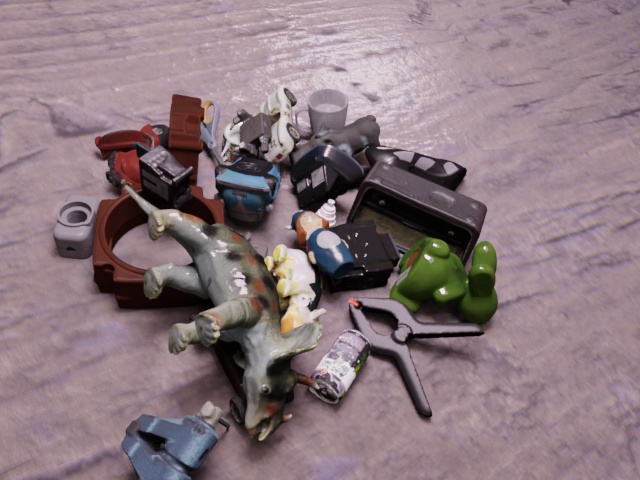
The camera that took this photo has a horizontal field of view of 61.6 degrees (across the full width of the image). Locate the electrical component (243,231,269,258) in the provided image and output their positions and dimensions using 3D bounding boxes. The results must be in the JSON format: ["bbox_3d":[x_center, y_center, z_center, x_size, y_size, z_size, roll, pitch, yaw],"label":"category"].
[{"bbox_3d":[-0.118,0.026,0.916,0.063,0.021,0.094,12,48,-3],"label":"electrical component"}]

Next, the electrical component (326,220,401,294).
[{"bbox_3d":[0.068,0.026,0.935,0.134,0.058,0.115,-8,55,-18],"label":"electrical component"}]

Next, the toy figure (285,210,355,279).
[{"bbox_3d":[-0.001,-0.002,0.880,0.064,0.057,0.155,1,39,-43],"label":"toy figure"}]

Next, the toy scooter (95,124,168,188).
[{"bbox_3d":[-0.346,-0.151,0.980,0.135,0.075,0.184,1,47,-12],"label":"toy scooter"}]

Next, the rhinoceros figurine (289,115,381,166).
[{"bbox_3d":[0.032,-0.184,1.065,0.190,0.112,0.073,-22,61,-4],"label":"rhinoceros figurine"}]

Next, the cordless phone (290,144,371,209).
[{"bbox_3d":[0.051,-0.124,1.008,0.184,0.146,0.088,-10,80,-31],"label":"cordless phone"}]

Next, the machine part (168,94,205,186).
[{"bbox_3d":[-0.239,-0.168,0.953,0.056,0.179,0.179,4,50,-15],"label":"machine part"}]

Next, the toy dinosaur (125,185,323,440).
[{"bbox_3d":[-0.127,0.059,0.743,0.192,0.131,0.405,3,48,-44],"label":"toy dinosaur"}]

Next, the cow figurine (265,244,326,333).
[{"bbox_3d":[-0.032,0.091,0.852,0.098,0.068,0.167,14,46,-31],"label":"cow figurine"}]

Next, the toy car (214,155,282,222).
[{"bbox_3d":[-0.128,-0.086,0.952,0.109,0.102,0.162,13,21,0],"label":"toy car"}]

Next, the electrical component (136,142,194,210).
[{"bbox_3d":[-0.258,-0.109,0.851,0.119,0.074,0.048,34,51,10],"label":"electrical component"}]

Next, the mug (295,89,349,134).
[{"bbox_3d":[0.004,-0.244,1.115,0.110,0.107,0.081,-12,51,-8],"label":"mug"}]

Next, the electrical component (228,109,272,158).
[{"bbox_3d":[-0.132,-0.199,1.006,0.045,0.078,0.102,22,58,-44],"label":"electrical component"}]

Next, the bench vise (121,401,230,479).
[{"bbox_3d":[-0.141,0.306,0.598,0.241,0.128,0.223,23,55,30],"label":"bench vise"}]

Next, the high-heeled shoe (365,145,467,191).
[{"bbox_3d":[0.194,-0.144,1.070,0.145,0.086,0.248,41,30,21],"label":"high-heeled shoe"}]

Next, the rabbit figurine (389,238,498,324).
[{"bbox_3d":[0.229,0.066,0.893,0.170,0.159,0.121,31,39,-6],"label":"rabbit figurine"}]

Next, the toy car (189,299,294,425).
[{"bbox_3d":[-0.117,0.171,0.774,0.089,0.053,0.202,-20,62,-31],"label":"toy car"}]

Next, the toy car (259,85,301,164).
[{"bbox_3d":[-0.084,-0.230,1.058,0.056,0.073,0.202,27,40,-35],"label":"toy car"}]

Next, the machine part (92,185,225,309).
[{"bbox_3d":[-0.252,0.005,0.863,0.201,0.087,0.201,-2,51,-12],"label":"machine part"}]

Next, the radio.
[{"bbox_3d":[0.173,-0.040,0.965,0.230,0.131,0.073,24,48,7],"label":"radio"}]
